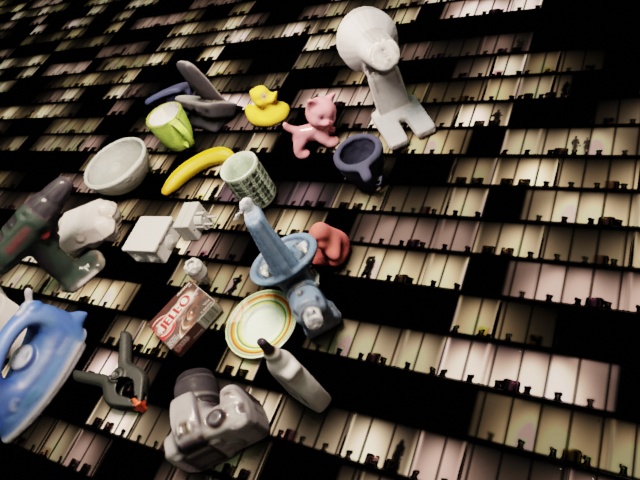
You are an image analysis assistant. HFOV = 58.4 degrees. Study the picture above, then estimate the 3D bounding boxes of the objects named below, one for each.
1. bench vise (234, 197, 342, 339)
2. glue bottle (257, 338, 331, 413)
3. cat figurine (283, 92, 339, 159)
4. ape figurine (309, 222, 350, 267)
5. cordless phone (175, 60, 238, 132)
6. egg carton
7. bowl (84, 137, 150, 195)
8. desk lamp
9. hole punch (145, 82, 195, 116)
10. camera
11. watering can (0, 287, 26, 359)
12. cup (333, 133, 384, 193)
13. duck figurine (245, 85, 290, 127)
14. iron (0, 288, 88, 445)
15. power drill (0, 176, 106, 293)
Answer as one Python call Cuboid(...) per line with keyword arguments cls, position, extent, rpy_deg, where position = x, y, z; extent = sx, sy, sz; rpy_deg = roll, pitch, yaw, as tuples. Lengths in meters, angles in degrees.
Cuboid(cls="bench vise", position=(-0.043, 0.036, 0.884), extent=(0.121, 0.220, 0.206), rpy_deg=(-44, 47, -12))
Cuboid(cls="glue bottle", position=(-0.044, 0.181, 0.798), extent=(0.077, 0.174, 0.037), rpy_deg=(25, 67, 39))
Cuboid(cls="cat figurine", position=(-0.014, -0.244, 1.172), extent=(0.127, 0.118, 0.067), rpy_deg=(-22, 47, 9))
Cuboid(cls="ape figurine", position=(0.009, 0.003, 0.974), extent=(0.076, 0.092, 0.077), rpy_deg=(-33, 46, -1))
Cuboid(cls="cordless phone", position=(-0.295, -0.357, 1.357), extent=(0.147, 0.186, 0.094), rpy_deg=(16, 62, 35))
Cuboid(cls="egg carton", position=(-0.516, -0.027, 1.275), extent=(0.150, 0.070, 0.107), rpy_deg=(-20, 47, 10))
Cuboid(cls="bowl", position=(-0.468, -0.162, 1.360), extent=(0.167, 0.075, 0.167), rpy_deg=(-14, 49, 16))
Cuboid(cls="desk lamp", position=(0.125, -0.320, 1.099), extent=(0.118, 0.214, 0.203), rpy_deg=(-26, 46, 5))
Cuboid(cls="hole punch", position=(-0.386, -0.367, 1.476), extent=(0.108, 0.091, 0.101), rpy_deg=(-19, 47, 11))
Cuboid(cls="camera", position=(-0.168, 0.250, 0.853), extent=(0.143, 0.101, 0.136), rpy_deg=(-28, 46, 3))
Cuboid(cls="watering can", position=(-0.662, 0.140, 1.124), extent=(0.101, 0.195, 0.172), rpy_deg=(-38, 46, -7))
Cuboid(cls="cup", position=(0.084, -0.123, 1.040), extent=(0.091, 0.095, 0.117), rpy_deg=(-23, 47, 8))
Cuboid(cls="duck figurine", position=(-0.131, -0.313, 1.309), extent=(0.104, 0.086, 0.077), rpy_deg=(-2, 53, 25))
Cuboid(cls="iron", position=(-0.540, 0.220, 1.034), extent=(0.118, 0.142, 0.258), rpy_deg=(1, 54, 27))
Cuboid(cls="power drill", position=(-0.542, 0.005, 1.166), extent=(0.230, 0.209, 0.075), rpy_deg=(-41, 47, -10))
